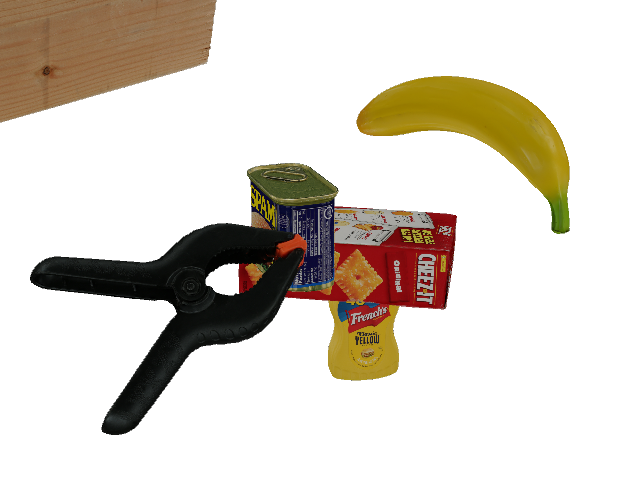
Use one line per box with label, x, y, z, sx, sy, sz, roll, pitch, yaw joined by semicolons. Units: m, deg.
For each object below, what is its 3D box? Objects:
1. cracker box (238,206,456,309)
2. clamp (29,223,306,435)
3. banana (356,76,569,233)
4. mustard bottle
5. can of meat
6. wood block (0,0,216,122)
cracker box;0.034;0.015;1.140;0.214;0.072;0.164;4;15;9
clamp;-0.092;0.030;0.671;0.171;0.120;0.039;-32;-11;-24
banana;0.096;-0.074;0.706;0.037;0.070;0.198;16;13;-44
mustard bottle;0.059;0.092;1.437;0.096;0.192;0.058;-3;21;-8
can of meat;-0.025;-0.012;0.905;0.057;0.084;0.102;-8;21;-19
wood block;-0.192;-0.174;0.843;0.205;0.091;0.090;-24;54;-35
